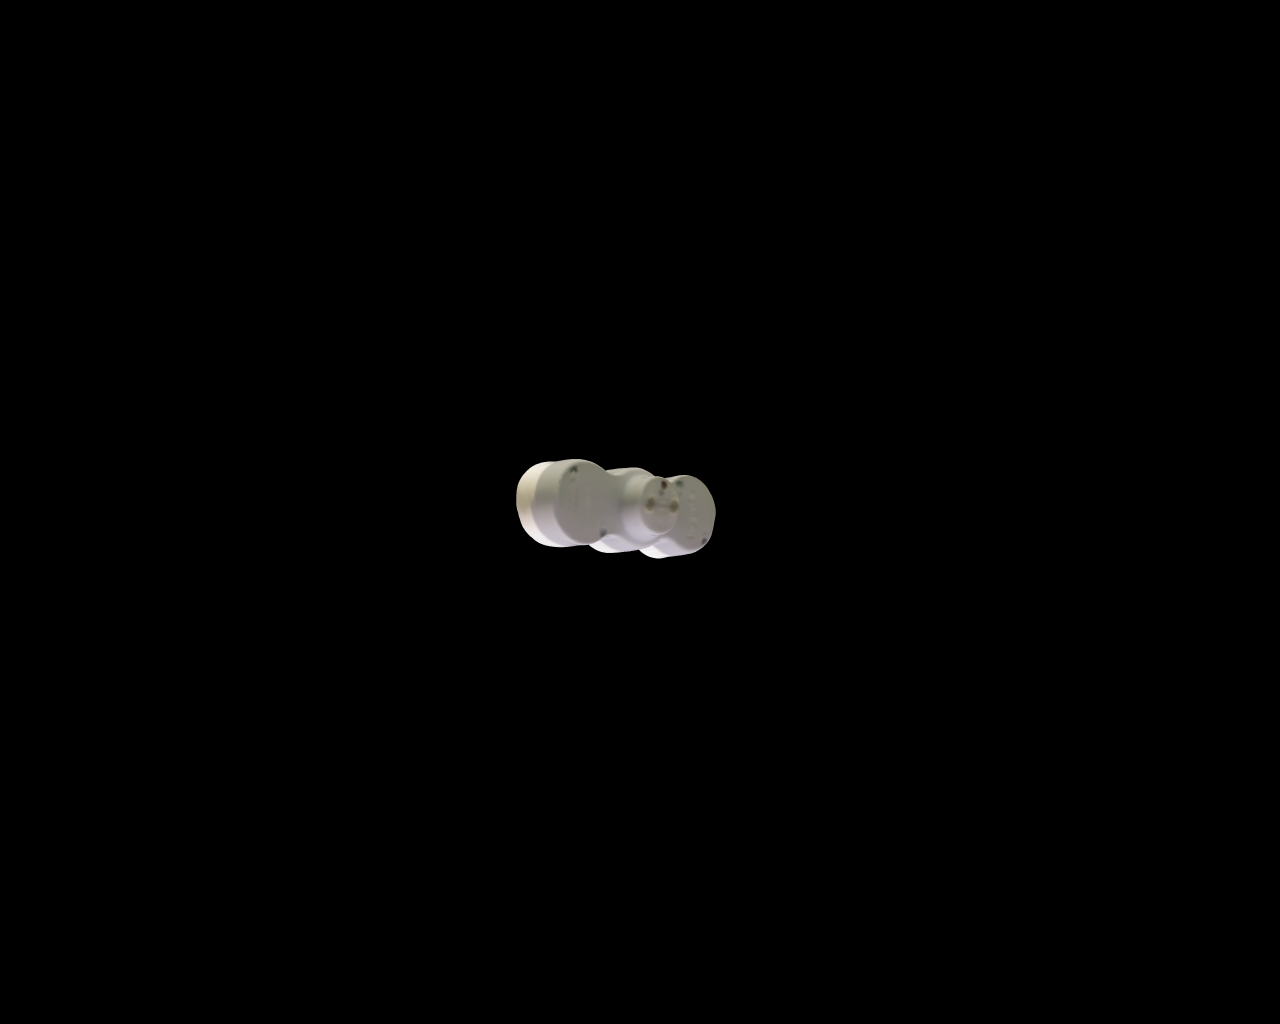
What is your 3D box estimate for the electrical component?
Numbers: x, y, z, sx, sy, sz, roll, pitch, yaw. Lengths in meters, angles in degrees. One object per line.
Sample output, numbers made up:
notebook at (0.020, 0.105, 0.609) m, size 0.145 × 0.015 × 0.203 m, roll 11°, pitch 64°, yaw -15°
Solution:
electrical component at (0.001, -0.003, 0.650) m, size 0.138 × 0.052 × 0.073 m, roll 8°, pitch -11°, yaw -43°
